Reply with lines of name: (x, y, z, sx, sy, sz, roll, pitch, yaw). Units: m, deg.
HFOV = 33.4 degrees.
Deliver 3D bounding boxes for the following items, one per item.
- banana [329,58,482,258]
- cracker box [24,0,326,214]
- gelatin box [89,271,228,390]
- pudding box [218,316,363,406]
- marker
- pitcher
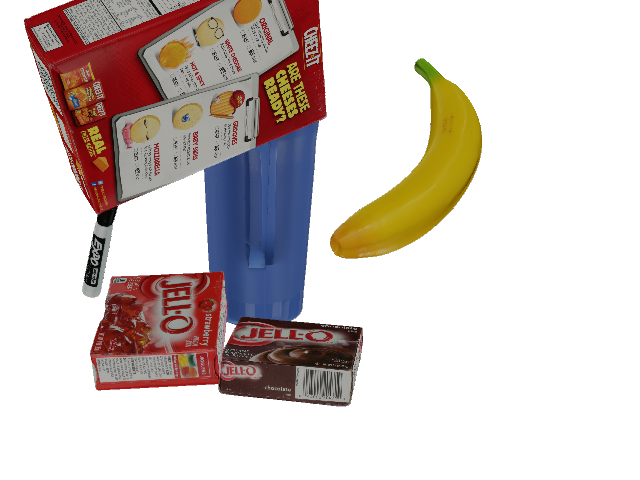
banana: (0.069, -0.048, 0.728, 0.070, 0.197, 0.037, 18, -41, 10)
cracker box: (-0.107, -0.133, 0.838, 0.213, 0.072, 0.164, -25, -36, -15)
gelatin box: (-0.095, 0.052, 0.648, 0.073, 0.030, 0.089, -3, 30, 1)
pudding box: (-0.024, 0.101, 0.909, 0.113, 0.039, 0.090, 7, 20, 6)
marker: (-0.219, 0.007, 1.059, 0.020, 0.121, 0.020, 13, 36, -10)
pitcher: (-0.071, -0.026, 1.220, 0.145, 0.243, 0.148, 14, 19, 39)
